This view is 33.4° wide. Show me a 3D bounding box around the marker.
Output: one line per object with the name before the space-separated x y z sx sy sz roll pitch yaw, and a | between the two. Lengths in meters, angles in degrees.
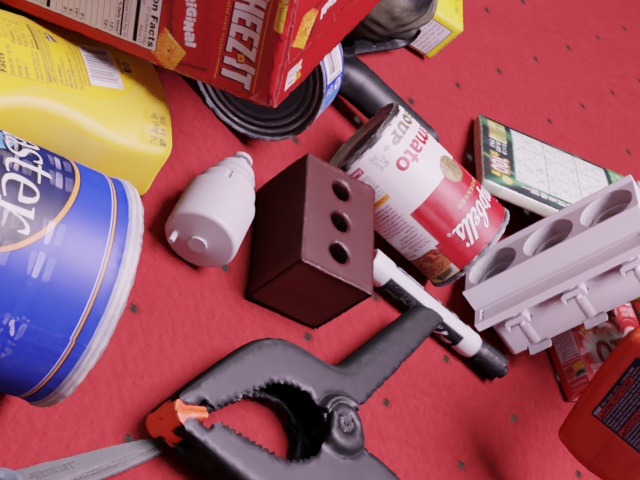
marker | 0.074 0.049 0.670 0.121 0.020 0.020 40 42 -16

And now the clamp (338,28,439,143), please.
clamp | 0.012 -0.118 0.711 0.171 0.039 0.120 9 49 -33

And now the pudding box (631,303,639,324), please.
pudding box | 0.282 0.050 0.854 0.113 0.039 0.090 -17 76 -46

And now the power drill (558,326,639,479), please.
power drill | 0.215 0.067 0.638 0.057 0.185 0.187 37 43 18

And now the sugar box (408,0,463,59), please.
sugar box | 0.029 -0.217 0.792 0.176 0.048 0.093 28 47 -29

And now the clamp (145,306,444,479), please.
clamp | 0.009 0.109 0.553 0.209 0.036 0.164 5 61 -42

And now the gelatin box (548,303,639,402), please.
gelatin box | 0.200 0.075 0.763 0.089 0.030 0.073 4 60 -41

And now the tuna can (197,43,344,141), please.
tuna can | -0.030 -0.103 0.625 0.086 0.086 0.033 48 40 -7

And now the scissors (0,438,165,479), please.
scissors | -0.148 0.092 0.426 0.096 0.016 0.201 36 23 11

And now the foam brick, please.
foam brick | -0.004 0.001 0.604 0.053 0.051 0.078 26 47 -29

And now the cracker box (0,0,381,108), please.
cracker box | -0.081 -0.166 0.557 0.214 0.072 0.164 22 38 11

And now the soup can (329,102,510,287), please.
soup can | 0.060 -0.029 0.674 0.102 0.069 0.068 43 41 -11

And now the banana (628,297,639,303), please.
banana | 0.220 -0.003 0.814 0.069 0.037 0.197 22 31 -8

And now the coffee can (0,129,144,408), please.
coffee can | -0.156 -0.002 0.422 0.140 0.103 0.103 25 48 -30

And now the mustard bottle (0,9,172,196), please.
mustard bottle | -0.167 -0.076 0.494 0.191 0.058 0.096 11 40 -38
